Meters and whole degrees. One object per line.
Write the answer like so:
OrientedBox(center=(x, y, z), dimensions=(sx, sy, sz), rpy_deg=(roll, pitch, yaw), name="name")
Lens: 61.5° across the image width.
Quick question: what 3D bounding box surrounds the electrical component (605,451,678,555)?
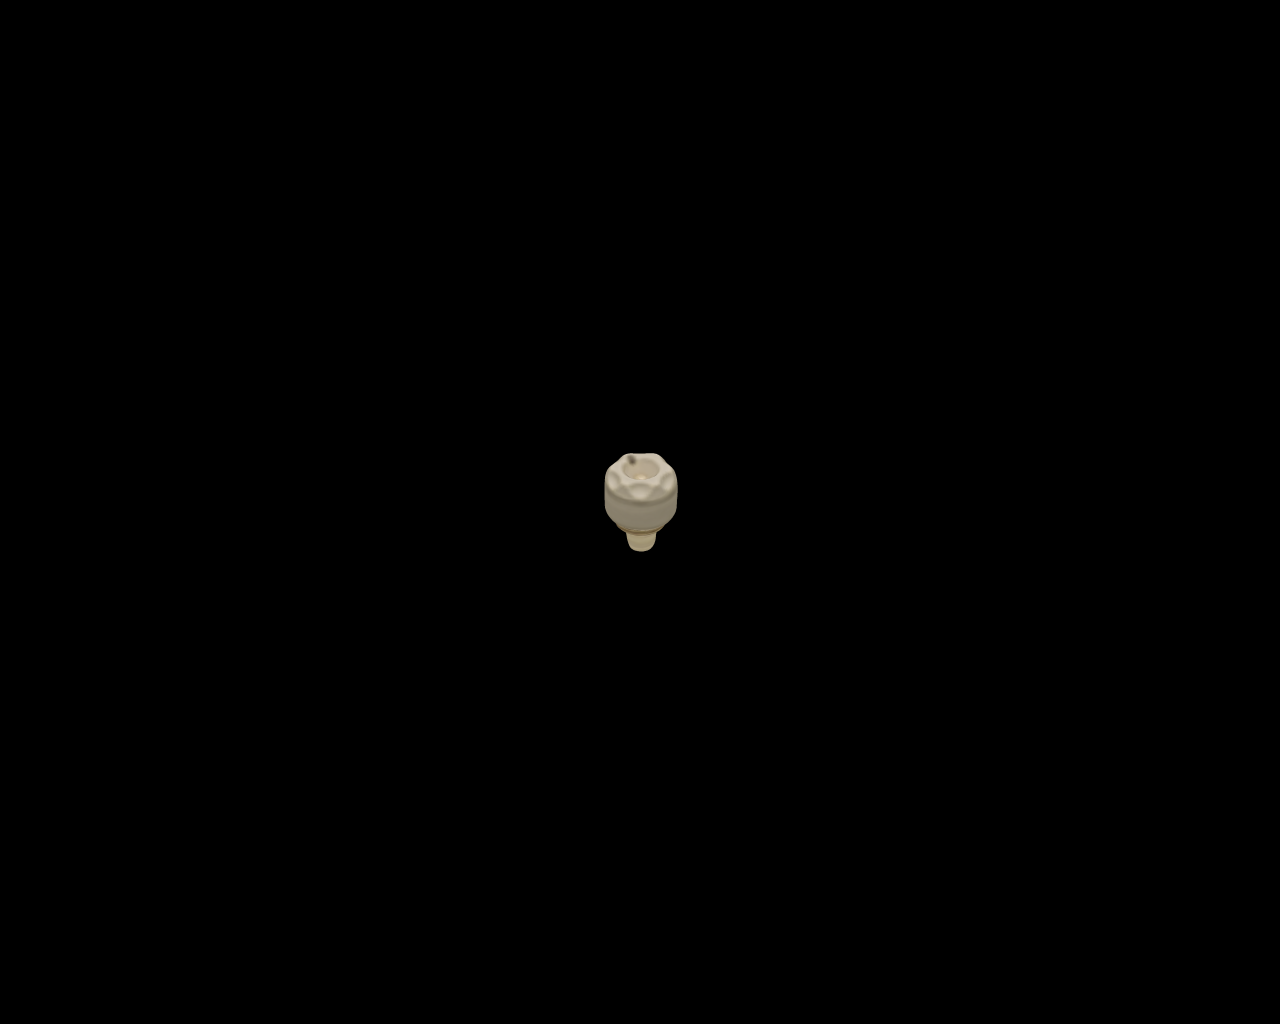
OrientedBox(center=(0.001, -0.003, 0.650), dimensions=(0.043, 0.062, 0.043), rpy_deg=(0, 37, 0), name="electrical component")
